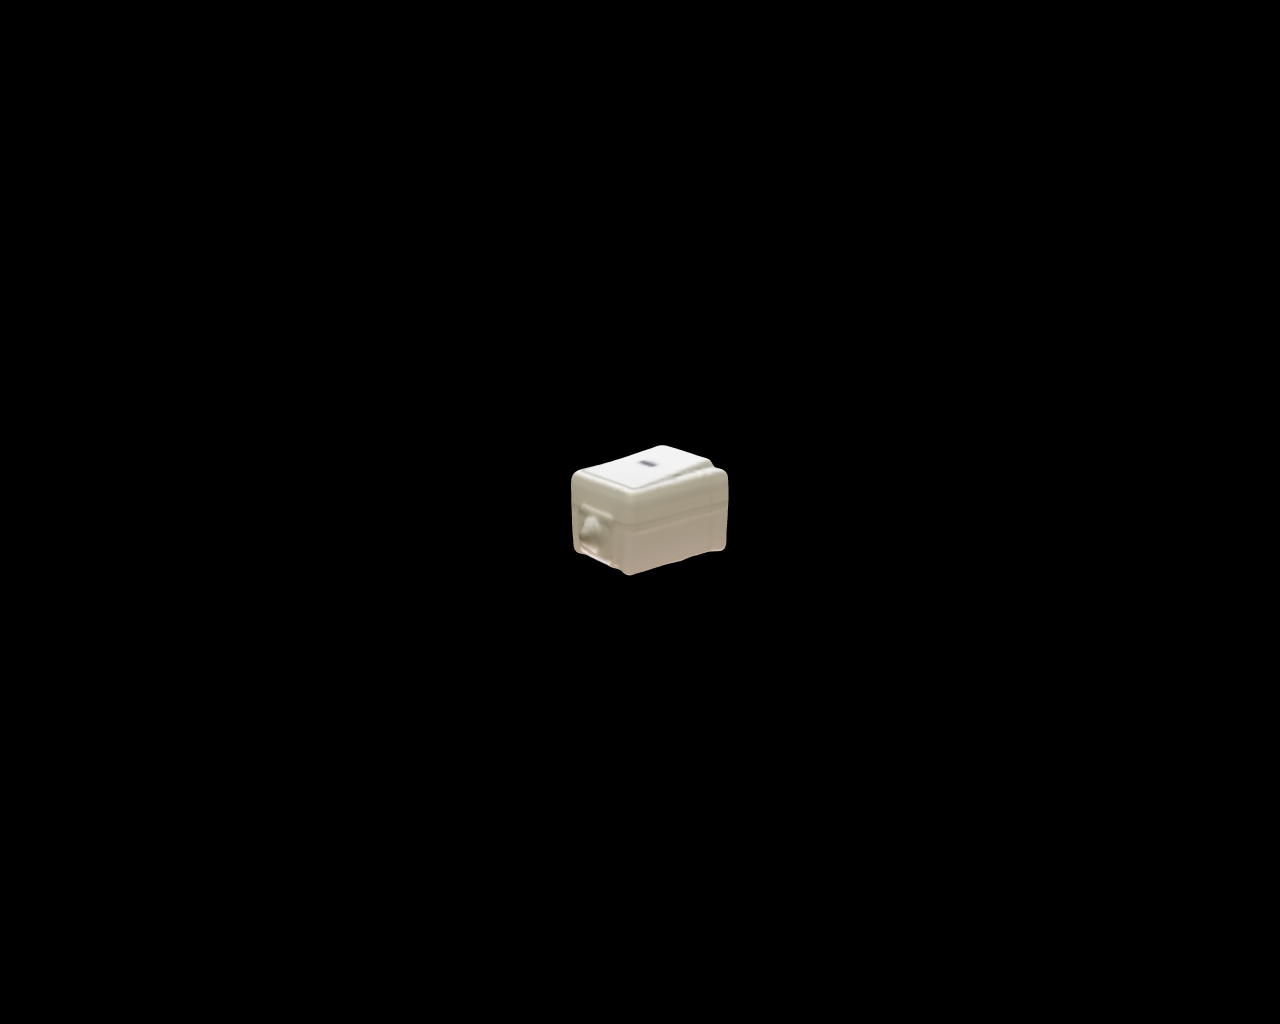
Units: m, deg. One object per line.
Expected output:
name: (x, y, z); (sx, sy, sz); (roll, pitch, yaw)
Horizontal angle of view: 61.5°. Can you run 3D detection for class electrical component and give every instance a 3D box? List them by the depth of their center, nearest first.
electrical component: (0.001, -0.003, 0.650); (0.096, 0.061, 0.062); (-14, 22, -36)
